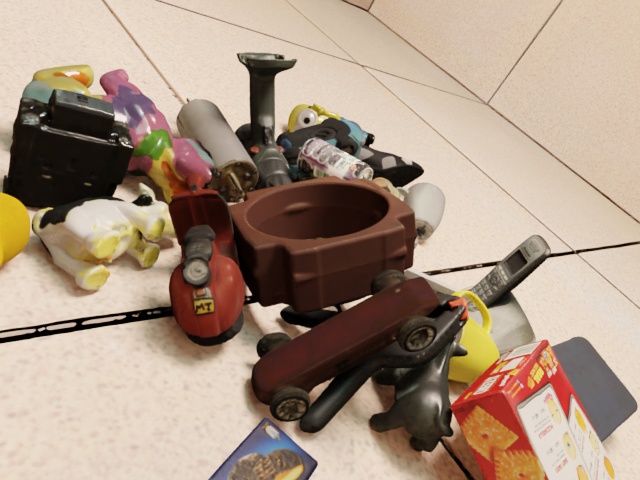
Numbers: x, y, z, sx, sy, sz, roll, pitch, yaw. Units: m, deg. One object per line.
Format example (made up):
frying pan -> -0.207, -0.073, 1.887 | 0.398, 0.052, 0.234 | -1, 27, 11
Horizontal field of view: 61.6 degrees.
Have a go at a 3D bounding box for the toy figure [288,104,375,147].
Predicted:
toy figure -> 0.021, -0.222, 1.115 | 0.180, 0.082, 0.089 | 15, 1, -16

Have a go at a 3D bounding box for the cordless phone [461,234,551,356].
cordless phone -> 0.283, 0.091, 0.785 | 0.088, 0.184, 0.147 | 26, 29, -21

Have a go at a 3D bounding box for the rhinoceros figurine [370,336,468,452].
rhinoceros figurine -> 0.116, 0.144, 0.617 | 0.073, 0.112, 0.190 | 27, 37, -7

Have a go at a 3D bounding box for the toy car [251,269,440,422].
toy car -> 0.025, 0.103, 0.531 | 0.053, 0.202, 0.089 | 61, 1, -35

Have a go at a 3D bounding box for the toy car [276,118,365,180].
toy car -> 0.001, -0.143, 0.946 | 0.162, 0.102, 0.109 | -19, 38, -9

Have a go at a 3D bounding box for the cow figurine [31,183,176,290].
cow figurine -> -0.219, -0.016, 0.587 | 0.098, 0.068, 0.167 | 31, 26, 14

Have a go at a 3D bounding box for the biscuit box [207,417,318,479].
biscuit box -> -0.078, 0.213, 0.373 | 0.063, 0.059, 0.202 | 38, 30, 10

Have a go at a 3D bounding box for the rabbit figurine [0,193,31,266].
rabbit figurine -> -0.319, -0.017, 0.444 | 0.162, 0.122, 0.173 | 52, 16, 26

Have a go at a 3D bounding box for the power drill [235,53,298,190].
power drill -> -0.077, -0.174, 0.819 | 0.086, 0.207, 0.232 | -11, 29, -18

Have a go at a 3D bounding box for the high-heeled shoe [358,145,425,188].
high-heeled shoe -> 0.086, -0.168, 1.079 | 0.249, 0.086, 0.145 | -7, 55, -34

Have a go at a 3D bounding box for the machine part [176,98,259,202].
machine part -> -0.159, -0.139, 0.818 | 0.079, 0.079, 0.243 | 5, 38, -40

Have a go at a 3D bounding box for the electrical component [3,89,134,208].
electrical component -> -0.271, -0.094, 0.582 | 0.115, 0.134, 0.058 | 6, 38, -36

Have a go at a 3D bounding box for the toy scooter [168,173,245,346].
toy scooter -> -0.122, 0.011, 0.563 | 0.075, 0.135, 0.184 | -7, 36, -6

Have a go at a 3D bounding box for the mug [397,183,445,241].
mug -> 0.187, -0.056, 1.025 | 0.109, 0.081, 0.107 | 32, 38, -12

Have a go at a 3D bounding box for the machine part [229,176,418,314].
machine part -> -0.001, -0.002, 0.654 | 0.201, 0.087, 0.202 | -13, 26, -18

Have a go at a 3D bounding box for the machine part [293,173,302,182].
machine part -> 0.019, -0.088, 0.926 | 0.139, 0.084, 0.039 | 3, 65, -28

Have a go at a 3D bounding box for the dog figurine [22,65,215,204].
dog figurine -> -0.239, -0.116, 0.680 | 0.219, 0.108, 0.191 | 43, 30, 13

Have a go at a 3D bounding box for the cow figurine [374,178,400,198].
cow figurine -> 0.058, -0.051, 0.870 | 0.195, 0.127, 0.086 | -22, 52, -38

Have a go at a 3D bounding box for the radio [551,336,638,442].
radio -> 0.345, 0.217, 0.750 | 0.229, 0.073, 0.131 | 0, 51, -47
